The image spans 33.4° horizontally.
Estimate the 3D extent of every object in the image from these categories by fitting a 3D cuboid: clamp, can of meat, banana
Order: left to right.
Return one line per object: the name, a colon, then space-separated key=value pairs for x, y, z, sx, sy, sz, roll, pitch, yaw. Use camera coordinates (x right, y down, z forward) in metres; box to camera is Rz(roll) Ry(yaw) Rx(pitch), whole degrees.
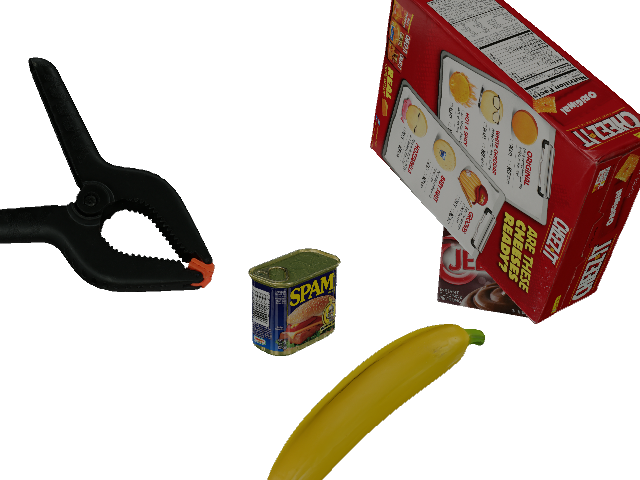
clamp: x=-0.167 y=-0.034 z=0.777 sx=0.210 sy=0.164 sz=0.036 roll=23 pitch=-20 yaw=-2
can of meat: x=-0.027 y=0.065 z=1.120 sx=0.058 sy=0.084 sz=0.101 roll=18 pitch=26 yaw=38
banana: x=0.032 y=0.115 z=0.718 sx=0.037 sy=0.197 sz=0.069 roll=48 pitch=-6 yaw=43

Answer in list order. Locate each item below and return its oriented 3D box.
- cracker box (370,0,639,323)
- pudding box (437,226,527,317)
cracker box: x=0.130 y=-0.073 z=0.775 sx=0.072 sy=0.164 sz=0.214 roll=-24 pitch=55 yaw=-25
pudding box: x=0.180 y=0.025 z=1.097 sx=0.114 sy=0.090 sz=0.039 roll=9 pitch=23 yaw=16
